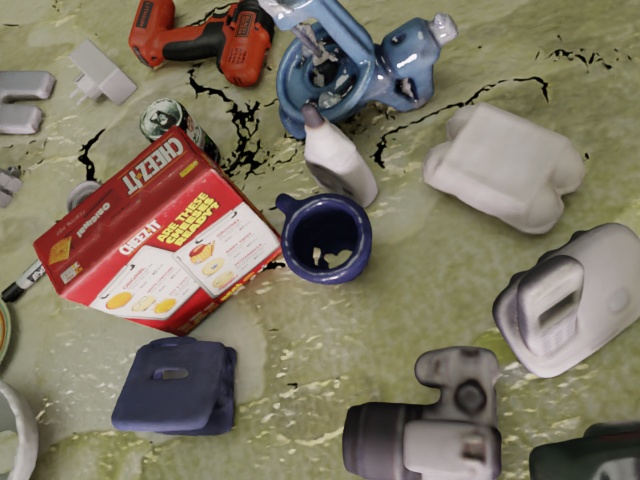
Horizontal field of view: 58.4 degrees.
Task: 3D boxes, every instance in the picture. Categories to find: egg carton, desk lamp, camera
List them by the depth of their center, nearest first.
[{"bbox_3d":[0.091,0.166,0.515,0.136,0.101,0.143,0,72,15],"label":"camera"},{"bbox_3d":[0.187,-0.074,0.589,0.150,0.069,0.107,30,81,22],"label":"egg carton"},{"bbox_3d":[-0.508,-0.236,0.749,0.202,0.214,0.118,3,72,16],"label":"desk lamp"}]

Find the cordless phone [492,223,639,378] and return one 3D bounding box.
[{"bbox_3d":[0.219,0.039,0.478,0.147,0.185,0.094,-39,66,0],"label":"cordless phone"}]

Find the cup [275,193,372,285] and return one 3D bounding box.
[{"bbox_3d":[0.005,0.002,0.597,0.117,0.095,0.092,39,85,23],"label":"cup"}]

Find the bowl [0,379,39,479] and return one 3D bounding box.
[{"bbox_3d":[-0.372,0.233,0.629,0.167,0.075,0.167,-5,71,13],"label":"bowl"}]

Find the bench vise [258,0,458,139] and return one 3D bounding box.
[{"bbox_3d":[0.030,-0.208,0.594,0.207,0.220,0.121,-35,66,1],"label":"bench vise"}]

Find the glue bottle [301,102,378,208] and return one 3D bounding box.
[{"bbox_3d":[0.012,-0.090,0.584,0.078,0.173,0.037,31,82,22],"label":"glue bottle"}]

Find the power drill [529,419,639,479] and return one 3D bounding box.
[{"bbox_3d":[0.266,0.163,0.411,0.229,0.209,0.075,-12,69,11],"label":"power drill"}]

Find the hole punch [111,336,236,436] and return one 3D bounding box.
[{"bbox_3d":[-0.149,0.149,0.590,0.108,0.091,0.101,-5,70,13],"label":"hole punch"}]
